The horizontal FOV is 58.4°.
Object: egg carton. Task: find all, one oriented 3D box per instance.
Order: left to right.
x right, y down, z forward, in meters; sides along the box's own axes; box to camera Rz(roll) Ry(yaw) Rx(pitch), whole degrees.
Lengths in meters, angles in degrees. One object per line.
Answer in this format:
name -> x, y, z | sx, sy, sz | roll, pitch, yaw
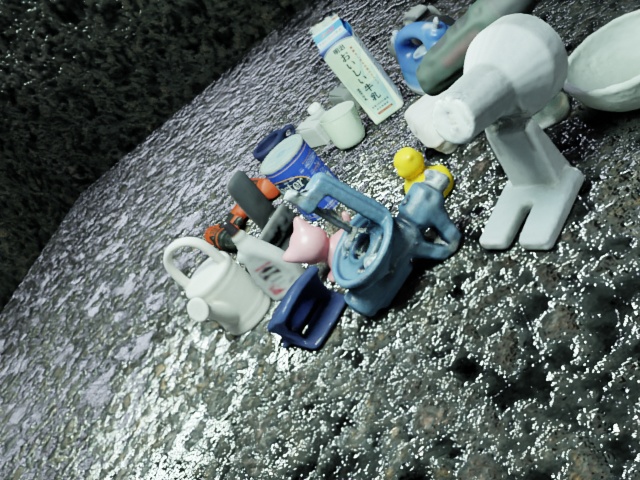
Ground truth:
egg carton -> 0.209, -0.210, 0.983 | 0.107, 0.069, 0.150 | -40, 27, 9

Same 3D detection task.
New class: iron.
iron -> 0.205, -0.378, 1.147 | 0.119, 0.142, 0.257 | -47, 27, -6

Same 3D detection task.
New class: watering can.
watering can -> -0.181, 0.073, 0.978 | 0.101, 0.194, 0.172 | -43, 27, 2

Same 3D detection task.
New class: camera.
camera -> 0.232, -0.460, 1.273 | 0.143, 0.101, 0.136 | -44, 27, 0

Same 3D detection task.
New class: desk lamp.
desk lamp -> 0.227, -0.130, 0.683 | 0.117, 0.214, 0.203 | -3, 47, 52

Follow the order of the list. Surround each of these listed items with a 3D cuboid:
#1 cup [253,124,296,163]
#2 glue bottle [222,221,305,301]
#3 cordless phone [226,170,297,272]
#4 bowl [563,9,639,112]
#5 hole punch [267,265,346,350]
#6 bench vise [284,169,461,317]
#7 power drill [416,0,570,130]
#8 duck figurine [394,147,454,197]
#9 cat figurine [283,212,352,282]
cup -> -0.087, -0.209, 1.361 | 0.118, 0.095, 0.091 | -43, 27, 2
glue bottle -> -0.101, 0.028, 0.955 | 0.078, 0.173, 0.037 | -35, 28, 17
cordless phone -> -0.122, -0.024, 1.044 | 0.093, 0.185, 0.148 | -12, 41, 46
bowl -> 0.399, -0.217, 0.725 | 0.167, 0.075, 0.167 | -33, 29, 21
hole punch -> -0.033, 0.099, 0.852 | 0.100, 0.091, 0.109 | -2, 48, 53
bench vise -> 0.066, -0.031, 0.757 | 0.207, 0.220, 0.121 | -52, 28, -15
power drill -> 0.264, -0.248, 0.807 | 0.229, 0.209, 0.075 | -26, 32, 31
duck figurine -> 0.153, -0.106, 0.894 | 0.077, 0.086, 0.104 | -46, 27, -3
cat figurine -> 0.008, 0.003, 0.902 | 0.127, 0.118, 0.067 | -33, 29, 20
